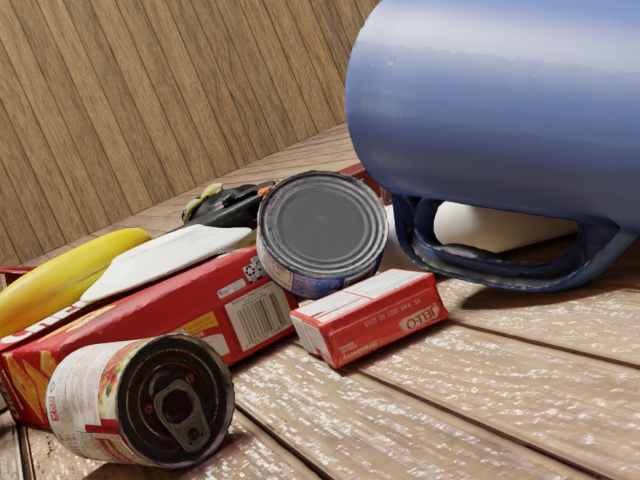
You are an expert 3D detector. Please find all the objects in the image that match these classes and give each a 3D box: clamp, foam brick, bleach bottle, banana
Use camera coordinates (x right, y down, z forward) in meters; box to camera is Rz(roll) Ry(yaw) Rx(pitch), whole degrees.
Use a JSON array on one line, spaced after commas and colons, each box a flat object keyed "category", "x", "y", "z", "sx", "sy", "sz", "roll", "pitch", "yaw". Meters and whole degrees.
[{"category": "clamp", "x": -0.077, "y": -0.025, "z": 0.959, "sx": 0.172, "sy": 0.039, "sz": 0.120, "roll": -14, "pitch": 25, "yaw": 47}, {"category": "foam brick", "x": 0.038, "y": -0.048, "z": 1.118, "sx": 0.051, "sy": 0.053, "sz": 0.078, "roll": -24, "pitch": 10, "yaw": -7}, {"category": "bleach bottle", "x": 0.128, "y": -0.027, "z": 0.715, "sx": 0.251, "sy": 0.068, "sz": 0.102, "roll": -20, "pitch": 10, "yaw": 34}, {"category": "banana", "x": -0.187, "y": 0.026, "z": 0.815, "sx": 0.070, "sy": 0.037, "sz": 0.197, "roll": -17, "pitch": 10, "yaw": 43}]

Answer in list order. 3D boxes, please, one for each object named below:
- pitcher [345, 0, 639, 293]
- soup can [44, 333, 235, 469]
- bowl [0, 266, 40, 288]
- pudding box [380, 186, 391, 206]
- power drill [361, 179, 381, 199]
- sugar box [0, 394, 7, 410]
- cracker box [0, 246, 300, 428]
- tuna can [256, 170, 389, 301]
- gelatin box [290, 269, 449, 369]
[{"category": "pitcher", "x": 0.136, "y": -0.059, "z": 0.566, "sx": 0.144, "sy": 0.149, "sz": 0.243, "roll": -41, "pitch": 35, "yaw": -26}, {"category": "soup can", "x": -0.100, "y": 0.088, "z": 0.579, "sx": 0.068, "sy": 0.068, "sz": 0.102, "roll": -29, "pitch": 9, "yaw": -35}, {"category": "bowl", "x": -0.205, "y": 0.053, "z": 0.951, "sx": 0.162, "sy": 0.055, "sz": 0.162, "roll": 1, "pitch": 0, "yaw": 0}, {"category": "pudding box", "x": 0.113, "y": -0.047, "z": 0.812, "sx": 0.114, "sy": 0.039, "sz": 0.089, "roll": 11, "pitch": 22, "yaw": 20}, {"category": "power drill", "x": -0.006, "y": 0.001, "z": 0.917, "sx": 0.184, "sy": 0.057, "sz": 0.188, "roll": -20, "pitch": 11, "yaw": -2}, {"category": "sugar box", "x": -0.321, "y": 0.132, "z": 0.967, "sx": 0.177, "sy": 0.048, "sz": 0.093, "roll": -13, "pitch": 11, "yaw": 36}, {"category": "cracker box", "x": -0.136, "y": 0.069, "z": 0.770, "sx": 0.164, "sy": 0.072, "sz": 0.214, "roll": -27, "pitch": 9, "yaw": -29}, {"category": "tuna can", "x": 0.001, "y": -0.003, "z": 0.701, "sx": 0.086, "sy": 0.086, "sz": 0.034, "roll": -26, "pitch": -28, "yaw": -22}, {"category": "gelatin box", "x": 0.028, "y": 0.045, "z": 0.634, "sx": 0.073, "sy": 0.030, "sz": 0.089, "roll": -23, "pitch": 6, "yaw": -11}]
